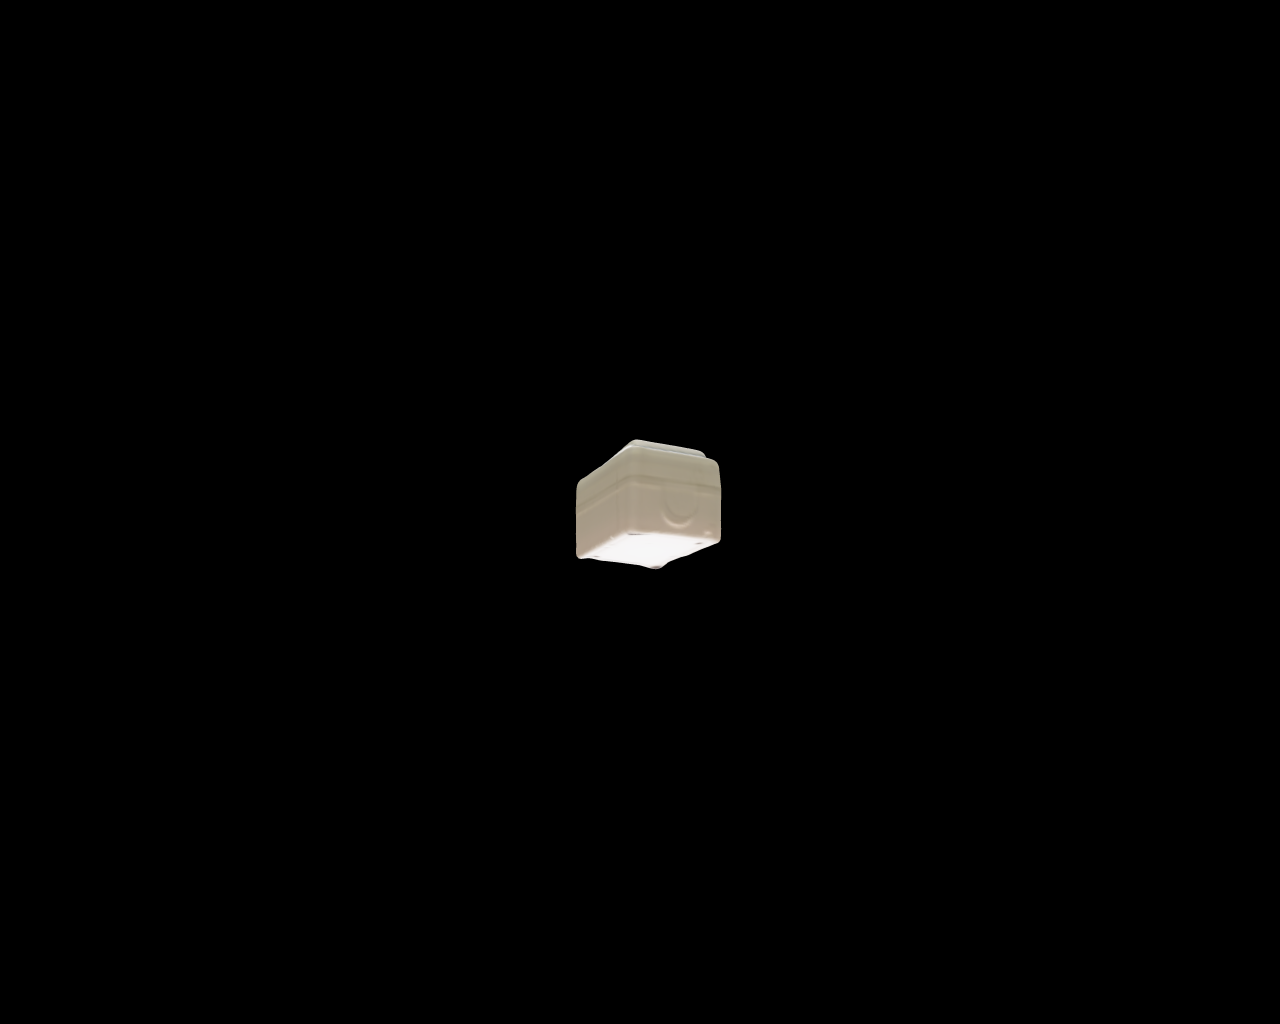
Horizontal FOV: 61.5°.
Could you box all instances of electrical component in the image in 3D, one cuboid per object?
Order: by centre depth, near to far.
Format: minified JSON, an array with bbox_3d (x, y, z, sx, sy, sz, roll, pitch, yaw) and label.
[{"bbox_3d":[0.001,-0.003,0.650,0.062,0.061,0.096,8,-18,-27],"label":"electrical component"}]
